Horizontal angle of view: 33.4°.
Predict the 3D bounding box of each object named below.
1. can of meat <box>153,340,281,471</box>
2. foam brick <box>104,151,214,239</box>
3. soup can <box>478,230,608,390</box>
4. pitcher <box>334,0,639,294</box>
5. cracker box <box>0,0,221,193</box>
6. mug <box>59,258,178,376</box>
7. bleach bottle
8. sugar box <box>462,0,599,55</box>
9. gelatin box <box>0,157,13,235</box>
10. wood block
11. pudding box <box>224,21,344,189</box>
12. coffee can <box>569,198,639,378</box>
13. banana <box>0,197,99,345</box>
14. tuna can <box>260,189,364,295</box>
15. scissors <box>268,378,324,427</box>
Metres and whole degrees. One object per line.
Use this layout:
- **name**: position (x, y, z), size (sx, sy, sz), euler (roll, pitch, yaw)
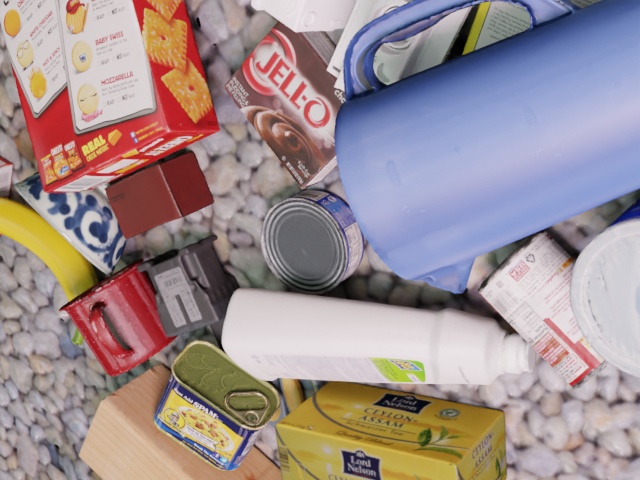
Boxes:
- **can of meat**: position (-0.098, 0.155, 0.982), size (0.102, 0.057, 0.084), euler (34, 132, 7)
- **foam brick**: position (-0.146, -0.041, 0.968), size (0.078, 0.051, 0.053), euler (-18, 97, 37)
- **soup can**: position (0.174, 0.050, 0.777), size (0.102, 0.068, 0.069), euler (46, 127, 11)
- **pitcher**: position (0.135, -0.081, 0.664), size (0.243, 0.149, 0.145), euler (-22, 50, 28)
- **cracker box**: position (-0.187, -0.165, 0.911), size (0.164, 0.071, 0.214), euler (-20, 82, 36)
- **mug**: position (-0.188, 0.078, 1.007), size (0.093, 0.117, 0.081), euler (-30, 97, 5)
- **bleach bottle**: position (0.051, 0.085, 0.868), size (0.251, 0.102, 0.068), euler (3, 68, 26)
- **sugar box**: position (0.145, -0.112, 0.748), size (0.093, 0.048, 0.176), euler (29, 125, 18)
- **gelatin box**: position (-0.362, -0.054, 1.122), size (0.073, 0.030, 0.089), euler (29, 122, 22)
- **wood block**: position (-0.122, 0.229, 1.031), size (0.206, 0.090, 0.090), euler (39, 126, 16)
- **pudding box**: position (-0.013, -0.113, 0.857), size (0.113, 0.039, 0.090), euler (51, 127, 6)
- **coffee can**: position (0.232, 0.016, 0.679), size (0.103, 0.140, 0.103), euler (13, 115, 30)
- **banana**: position (-0.284, 0.012, 1.074), size (0.198, 0.069, 0.037), euler (47, 164, 6)
- **tuna can**: position (-0.006, 0.001, 0.900), size (0.086, 0.033, 0.086), euler (13, 115, 29)
- **scissors**: position (-0.022, 0.196, 0.999), size (0.096, 0.016, 0.202), euler (6, 111, 34)
